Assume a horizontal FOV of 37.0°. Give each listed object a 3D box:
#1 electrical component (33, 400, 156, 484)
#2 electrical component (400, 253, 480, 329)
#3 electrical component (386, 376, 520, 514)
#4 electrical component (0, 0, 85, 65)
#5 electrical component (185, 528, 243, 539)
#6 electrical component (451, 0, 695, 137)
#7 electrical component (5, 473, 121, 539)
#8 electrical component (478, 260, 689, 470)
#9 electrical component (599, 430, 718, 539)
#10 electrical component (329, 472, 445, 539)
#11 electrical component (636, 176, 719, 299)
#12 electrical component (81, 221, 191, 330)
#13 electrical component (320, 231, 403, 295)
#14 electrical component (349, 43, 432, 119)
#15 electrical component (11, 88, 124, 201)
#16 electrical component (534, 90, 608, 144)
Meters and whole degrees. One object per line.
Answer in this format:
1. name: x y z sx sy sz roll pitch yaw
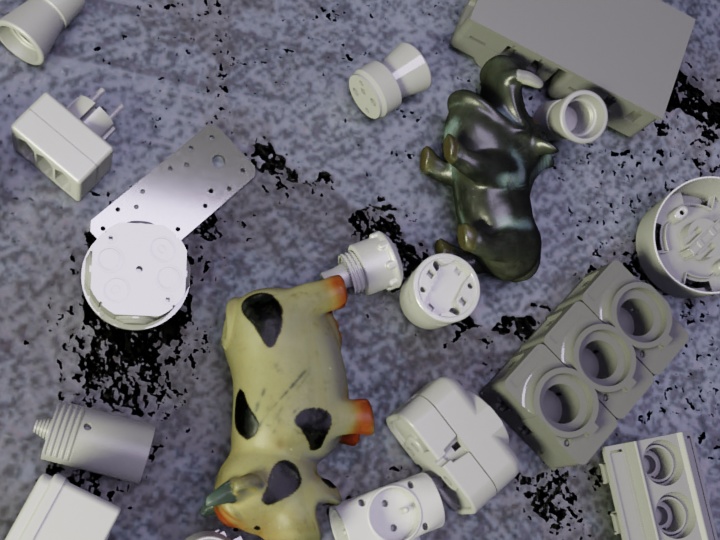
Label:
1. electrical component: -0.191 0.121 0.765 0.081 0.043 0.043 17 73 -11
2. electrical component: 0.062 0.019 0.858 0.055 0.047 0.055 4 75 -15
3. electrical component: 0.075 0.132 0.830 0.059 0.054 0.095 -37 88 -20
4. electrical component: -0.244 -0.196 0.831 0.044 0.044 0.065 35 65 -5
5. electrical component: -0.110 0.209 0.759 0.066 0.055 0.048 -25 84 -20
6. electrical component: 0.185 -0.206 0.942 0.186 0.060 0.105 25 71 -8
7. electrical component: -0.210 0.194 0.707 0.056 0.109 0.108 29 71 -10
8. electrical component: 0.184 0.076 0.870 0.089 0.062 0.150 46 69 -1
9. electrical component: 0.236 0.195 0.854 0.079 0.063 0.121 -7 79 -17
10. electrical component: 0.026 0.201 0.804 0.077 0.044 0.079 -16 79 -19
11. electrical component: 0.291 -0.025 0.924 0.099 0.064 0.099 4 76 -15
12. electrical component: -0.165 0.003 0.794 0.080 0.051 0.080 2 81 -15
13. electrical component: 0.000 0.000 0.849 0.062 0.048 0.048 -21 83 -12
14. electrical component: 0.025 -0.157 0.894 0.055 0.045 0.045 -34 87 -20
15. electrical component: -0.212 -0.105 0.813 0.066 0.047 0.076 40 70 -3
16. electrical component: 0.176 -0.129 0.917 0.044 0.065 0.044 -1 95 -16
